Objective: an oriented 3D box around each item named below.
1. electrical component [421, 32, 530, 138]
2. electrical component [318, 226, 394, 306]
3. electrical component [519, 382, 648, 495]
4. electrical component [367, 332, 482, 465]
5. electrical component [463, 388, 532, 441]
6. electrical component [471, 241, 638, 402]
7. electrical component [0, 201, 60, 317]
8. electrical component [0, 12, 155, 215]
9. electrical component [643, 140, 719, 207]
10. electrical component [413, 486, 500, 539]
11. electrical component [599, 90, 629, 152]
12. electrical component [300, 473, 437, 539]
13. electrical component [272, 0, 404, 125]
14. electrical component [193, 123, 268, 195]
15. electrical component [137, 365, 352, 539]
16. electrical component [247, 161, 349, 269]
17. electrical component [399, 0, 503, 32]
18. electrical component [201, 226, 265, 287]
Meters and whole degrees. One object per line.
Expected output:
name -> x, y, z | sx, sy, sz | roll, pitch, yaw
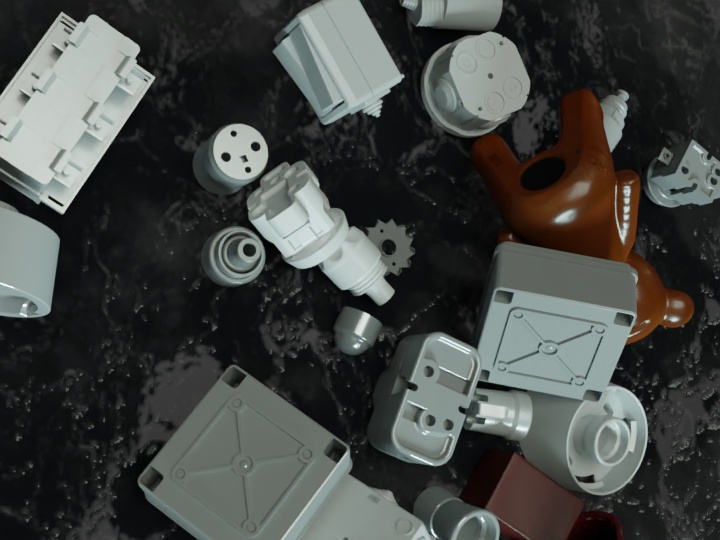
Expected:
electrical component -> 0.095, -0.152, 0.880 | 0.080, 0.051, 0.080 | 3, 83, -22
electrical component -> 0.000, 0.000, 0.827 | 0.062, 0.043, 0.043 | 47, 69, -13
electrical component -> 0.187, 0.135, 0.890 | 0.099, 0.064, 0.099 | -3, 96, -31
electrical component -> 0.047, 0.098, 0.826 | 0.054, 0.059, 0.095 | 26, 75, -18
electrical component -> 0.109, 0.114, 0.862 | 0.046, 0.040, 0.040 | 10, 80, -15
electrical component -> 0.147, 0.041, 0.829 | 0.109, 0.108, 0.056 | 11, 44, 2
electrical component -> -0.248, -0.014, 0.694 | 0.108, 0.108, 0.060 | 16, 72, -20
electrical component -> -0.205, -0.112, 0.745 | 0.079, 0.063, 0.121 | 34, 72, -15
electrical component -> 0.283, -0.082, 0.947 | 0.066, 0.055, 0.048 | 35, 72, -15
electrical component -> 0.070, 0.192, 0.821 | 0.044, 0.065, 0.044 | -7, 105, -28
electrical component -> 0.208, -0.124, 0.929 | 0.040, 0.040, 0.078 | 41, 70, -13
electrical component -> -0.006, 0.201, 0.773 | 0.100, 0.048, 0.099 | 28, 68, 28
electrical component -> -0.017, -0.156, 0.828 | 0.061, 0.062, 0.096 | -33, 97, -22
electrical component -> -0.095, -0.081, 0.791 | 0.045, 0.055, 0.045 | 3, 83, -22
electrical component -> -0.078, 0.142, 0.749 | 0.109, 0.056, 0.108 | 34, 70, 13
electrical component -> -0.045, -0.039, 0.800 | 0.058, 0.078, 0.057 | -33, 118, 9
electrical component -> 0.071, -0.219, 0.882 | 0.081, 0.043, 0.043 | -2, 85, -22
electrical component -> -0.089, -0.011, 0.781 | 0.043, 0.062, 0.043 | 3, 83, -22
